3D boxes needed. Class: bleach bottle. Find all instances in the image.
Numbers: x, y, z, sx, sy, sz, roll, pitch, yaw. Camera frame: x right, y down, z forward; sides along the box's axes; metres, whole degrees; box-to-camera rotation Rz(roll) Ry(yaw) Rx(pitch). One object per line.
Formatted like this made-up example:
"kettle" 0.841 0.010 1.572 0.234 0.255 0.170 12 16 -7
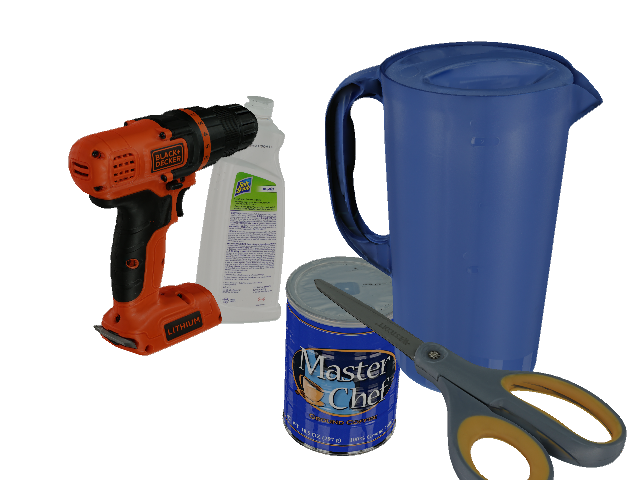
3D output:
"bleach bottle" -0.078 -0.034 1.189 0.102 0.251 0.068 -1 19 -32

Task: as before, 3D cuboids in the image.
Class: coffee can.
"coffee can" 0.020 0.099 0.924 0.103 0.140 0.103 2 30 -1

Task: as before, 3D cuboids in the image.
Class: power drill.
"power drill" -0.120 -0.014 0.871 0.057 0.188 0.184 17 26 38

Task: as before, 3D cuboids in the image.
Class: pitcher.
"pitcher" 0.098 -0.015 0.771 0.144 0.243 0.149 -16 29 -30

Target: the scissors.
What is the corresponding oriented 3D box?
"scissors" 0.056 0.078 0.559 0.202 0.016 0.096 20 42 27
